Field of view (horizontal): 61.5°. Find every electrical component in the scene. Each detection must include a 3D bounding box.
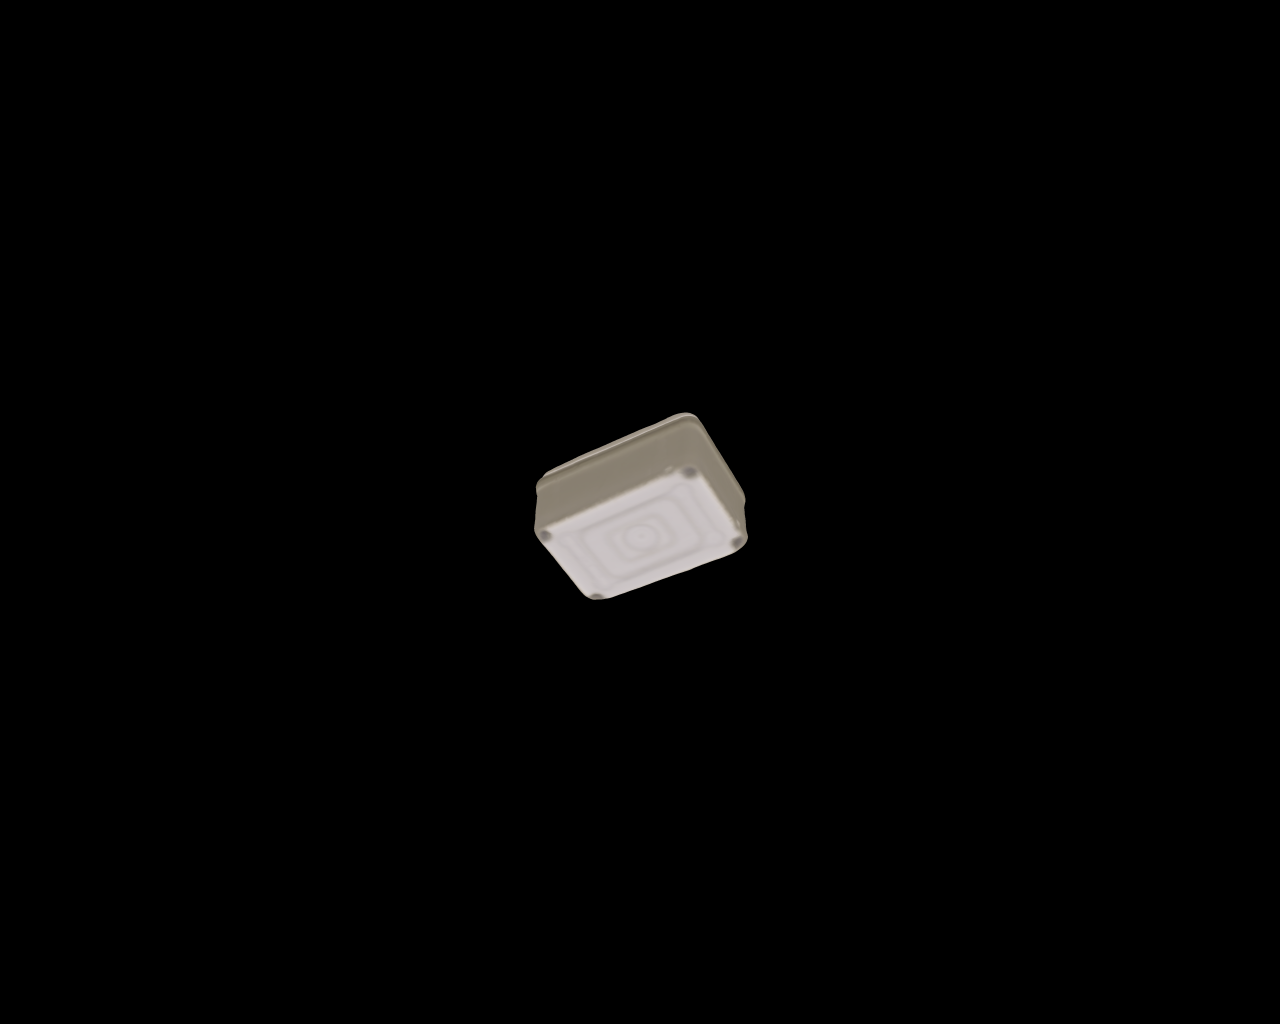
[{"bbox_3d":[0.001,-0.003,0.650,0.113,0.078,0.057,-22,38,18],"label":"electrical component"}]
